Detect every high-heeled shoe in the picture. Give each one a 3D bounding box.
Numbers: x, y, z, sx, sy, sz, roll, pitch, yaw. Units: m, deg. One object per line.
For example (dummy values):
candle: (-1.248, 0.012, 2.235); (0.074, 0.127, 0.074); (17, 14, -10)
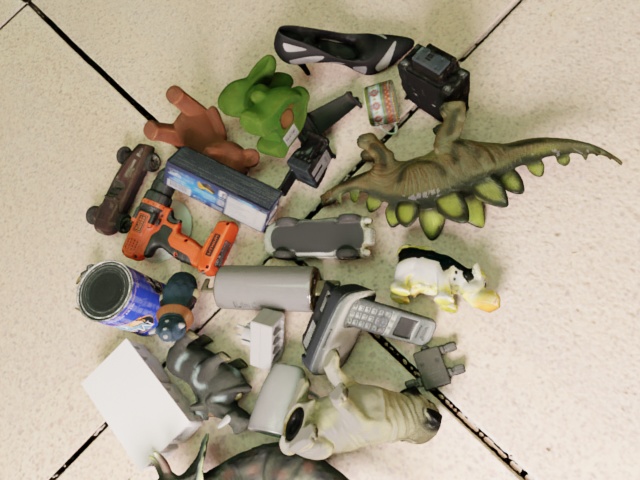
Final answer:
high-heeled shoe: (0.043, -0.368, 0.987); (0.249, 0.145, 0.086); (-13, 69, 12)

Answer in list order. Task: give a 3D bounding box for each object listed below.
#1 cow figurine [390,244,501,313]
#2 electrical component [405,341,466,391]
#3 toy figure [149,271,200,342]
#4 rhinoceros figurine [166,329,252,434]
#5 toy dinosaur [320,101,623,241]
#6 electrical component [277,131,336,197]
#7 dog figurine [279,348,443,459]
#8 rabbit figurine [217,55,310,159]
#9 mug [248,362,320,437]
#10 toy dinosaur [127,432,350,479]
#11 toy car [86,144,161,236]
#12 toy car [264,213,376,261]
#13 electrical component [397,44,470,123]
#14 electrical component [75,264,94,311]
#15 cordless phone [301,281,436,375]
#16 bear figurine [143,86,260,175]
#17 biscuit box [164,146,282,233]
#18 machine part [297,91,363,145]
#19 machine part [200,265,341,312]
cow figurine: (0.196, 0.060, 0.834); (0.168, 0.068, 0.098); (8, 67, 17)
electrical component: (0.169, 0.192, 0.815); (0.094, 0.021, 0.063); (-22, 66, 8)
toy figure: (-0.235, 0.114, 0.887); (0.064, 0.057, 0.154); (-32, 32, 19)
rhinoceros figurine: (-0.177, 0.228, 0.868); (0.190, 0.073, 0.112); (36, 82, 24)
toy dinosaur: (0.216, -0.112, 0.875); (0.472, 0.105, 0.198); (-16, 74, 19)
electrical component: (-0.025, -0.126, 0.956); (0.048, 0.074, 0.119); (26, 75, 23)
dog figurine: (0.059, 0.267, 0.761); (0.172, 0.190, 0.121); (-47, 22, 26)
rabbit figurine: (-0.114, -0.256, 0.981); (0.170, 0.121, 0.159); (28, 86, 29)
mug: (-0.047, 0.247, 0.825); (0.110, 0.080, 0.107); (5, 66, 15)
toy dinosaur: (-0.076, 0.360, 0.776); (0.405, 0.131, 0.192); (-13, 68, 4)
toy car: (-0.389, -0.104, 1.061); (0.089, 0.053, 0.202); (16, 77, 23)
toy car: (-0.002, -0.003, 0.904); (0.202, 0.056, 0.073); (-2, 79, 24)
electrical component: (0.194, -0.268, 0.916); (0.115, 0.134, 0.058); (37, 83, 26)
electrical component: (-0.409, 0.095, 0.996); (0.078, 0.045, 0.102); (-13, 68, 12)
cordless phone: (0.075, 0.149, 0.826); (0.184, 0.089, 0.146); (18, 105, -13)
bear figurine: (-0.216, -0.177, 1.001); (0.120, 0.132, 0.196); (-50, 60, 15)
biscuit box: (-0.172, -0.091, 0.942); (0.203, 0.059, 0.063); (27, 46, 4)
machine part: (0.012, -0.229, 1.004); (0.139, 0.039, 0.084); (-29, 61, 5)
machine part: (-0.086, 0.080, 0.895); (0.243, 0.079, 0.079); (0, 71, 14)
